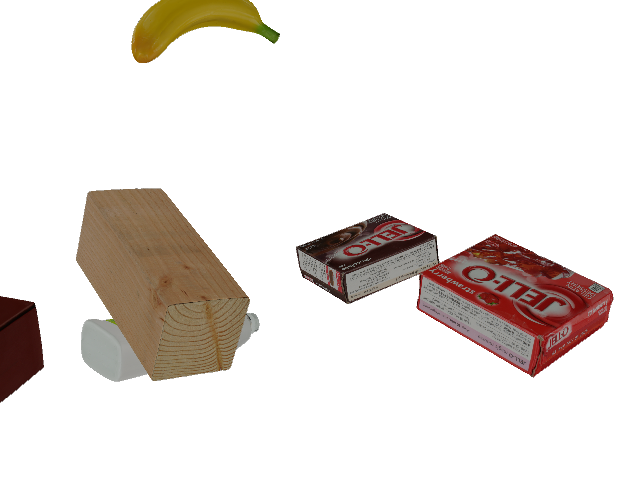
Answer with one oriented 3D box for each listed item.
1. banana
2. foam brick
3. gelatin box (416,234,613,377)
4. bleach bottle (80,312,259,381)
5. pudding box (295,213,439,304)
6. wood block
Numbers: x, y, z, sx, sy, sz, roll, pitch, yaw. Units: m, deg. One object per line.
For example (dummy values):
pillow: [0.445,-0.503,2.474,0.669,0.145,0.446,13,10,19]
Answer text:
banana: [-0.119,-0.211,1.023,0.070,0.037,0.197,44,38,19]
foam brick: [-0.232,0.077,0.715,0.053,0.051,0.078,9,28,24]
gelatin box: [0.113,0.035,0.627,0.073,0.030,0.089,-24,40,-38]
bleach bottle: [-0.195,0.131,1.468,0.250,0.068,0.103,-9,23,-42]
pudding box: [0.047,0.016,1.053,0.113,0.039,0.090,-23,26,-24]
wood block: [-0.165,0.038,1.081,0.090,0.091,0.206,-4,35,-35]
